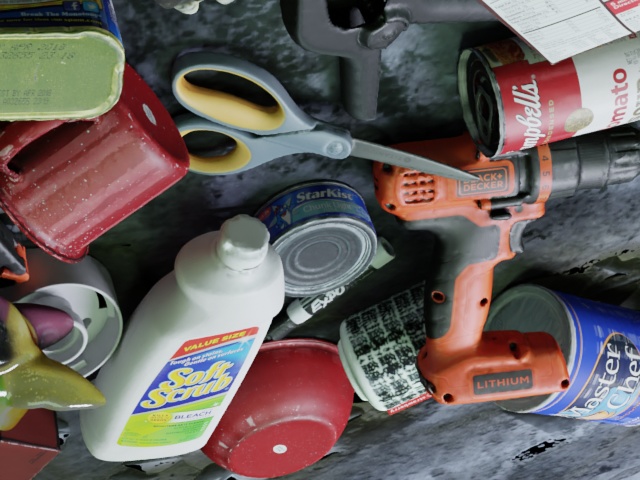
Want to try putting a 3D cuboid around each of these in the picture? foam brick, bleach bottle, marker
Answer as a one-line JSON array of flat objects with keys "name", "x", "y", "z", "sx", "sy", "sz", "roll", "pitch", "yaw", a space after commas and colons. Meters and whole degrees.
[{"name": "foam brick", "x": -0.238, "y": 0.151, "z": 0.798, "sx": 0.052, "sy": 0.051, "sz": 0.078, "roll": 21, "pitch": 127, "yaw": -42}, {"name": "bleach bottle", "x": -0.092, "y": 0.067, "z": 0.720, "sx": 0.102, "sy": 0.068, "sz": 0.251, "roll": 0, "pitch": 146, "yaw": -23}, {"name": "marker", "x": 0.004, "y": 0.039, "z": 0.790, "sx": 0.121, "sy": 0.020, "sz": 0.020, "roll": -37, "pitch": 139, "yaw": 21}]

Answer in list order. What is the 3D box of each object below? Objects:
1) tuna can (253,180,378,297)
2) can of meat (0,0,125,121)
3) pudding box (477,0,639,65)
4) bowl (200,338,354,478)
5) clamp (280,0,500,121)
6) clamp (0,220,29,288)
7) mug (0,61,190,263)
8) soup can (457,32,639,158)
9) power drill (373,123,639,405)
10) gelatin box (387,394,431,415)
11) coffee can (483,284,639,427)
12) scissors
[{"name": "tuna can", "x": -0.005, "y": 0.001, "z": 0.728, "sx": 0.086, "sy": 0.034, "sz": 0.086, "roll": -12, "pitch": 142, "yaw": -10}, {"name": "can of meat", "x": -0.146, "y": -0.102, "z": 0.498, "sx": 0.102, "sy": 0.084, "sz": 0.057, "roll": -4, "pitch": 139, "yaw": -19}, {"name": "pudding box", "x": 0.134, "y": -0.140, "z": 0.552, "sx": 0.090, "sy": 0.039, "sz": 0.113, "roll": -17, "pitch": 154, "yaw": 33}, {"name": "bowl", "x": -0.037, "y": 0.149, "z": 0.880, "sx": 0.162, "sy": 0.055, "sz": 0.162, "roll": -12, "pitch": 142, "yaw": -10}, {"name": "clamp", "x": 0.025, "y": -0.116, "z": 0.575, "sx": 0.120, "sy": 0.039, "sz": 0.171, "roll": -45, "pitch": 149, "yaw": 25}, {"name": "clamp", "x": -0.260, "y": -0.015, "z": 0.595, "sx": 0.209, "sy": 0.036, "sz": 0.165, "roll": 10, "pitch": 131, "yaw": -32}, {"name": "mug", "x": -0.127, "y": -0.049, "z": 0.560, "sx": 0.081, "sy": 0.093, "sz": 0.117, "roll": -33, "pitch": 166, "yaw": 10}, {"name": "soup can", "x": 0.143, "y": -0.094, "z": 0.647, "sx": 0.102, "sy": 0.068, "sz": 0.068, "roll": -14, "pitch": 142, "yaw": -8}, {"name": "power drill", "x": 0.131, "y": 0.013, "z": 0.722, "sx": 0.184, "sy": 0.057, "sz": 0.188, "roll": -6, "pitch": 110, "yaw": -3}, {"name": "gelatin box", "x": 0.085, "y": 0.106, "z": 0.899, "sx": 0.089, "sy": 0.030, "sz": 0.073, "roll": -24, "pitch": 142, "yaw": 6}, {"name": "coffee can", "x": 0.213, "y": 0.098, "z": 0.886, "sx": 0.140, "sy": 0.103, "sz": 0.103, "roll": 13, "pitch": 132, "yaw": -35}, {"name": "scissors", "x": -0.008, "y": -0.051, "z": 0.646, "sx": 0.201, "sy": 0.016, "sz": 0.096, "roll": 25, "pitch": 133, "yaw": -27}]
